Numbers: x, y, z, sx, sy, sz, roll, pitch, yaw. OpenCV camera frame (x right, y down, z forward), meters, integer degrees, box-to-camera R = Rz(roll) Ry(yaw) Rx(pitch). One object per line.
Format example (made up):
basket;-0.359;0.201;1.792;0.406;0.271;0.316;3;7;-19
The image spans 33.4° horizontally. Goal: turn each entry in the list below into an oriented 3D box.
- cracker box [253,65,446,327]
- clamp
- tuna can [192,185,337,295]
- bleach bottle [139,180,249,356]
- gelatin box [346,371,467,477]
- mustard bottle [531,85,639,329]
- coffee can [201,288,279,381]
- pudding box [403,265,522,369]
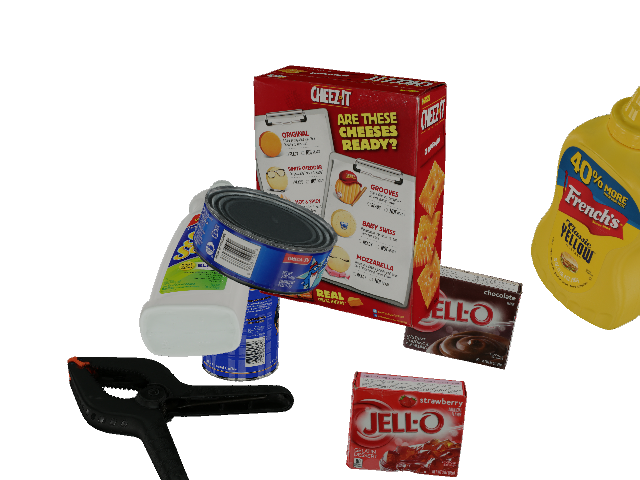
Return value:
cracker box;0.027;-0.043;0.972;0.164;0.214;0.072;11;24;27
clamp;-0.140;0.149;0.973;0.210;0.036;0.164;23;36;31
tuna can;-0.035;0.000;0.662;0.086;0.034;0.086;18;20;-7
bleach bottle;-0.123;0.016;1.130;0.102;0.068;0.251;-2;36;2
gelatin box;0.067;0.145;0.839;0.089;0.073;0.030;5;20;2
mustard bottle;0.205;-0.030;0.743;0.058;0.192;0.096;-21;52;-22
coffee can;-0.104;0.098;1.393;0.103;0.140;0.103;2;20;-1
pudding box;0.150;0.078;1.129;0.113;0.090;0.039;11;23;9
